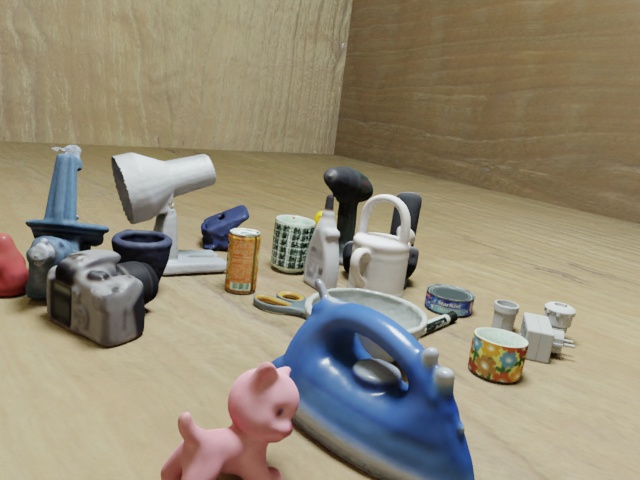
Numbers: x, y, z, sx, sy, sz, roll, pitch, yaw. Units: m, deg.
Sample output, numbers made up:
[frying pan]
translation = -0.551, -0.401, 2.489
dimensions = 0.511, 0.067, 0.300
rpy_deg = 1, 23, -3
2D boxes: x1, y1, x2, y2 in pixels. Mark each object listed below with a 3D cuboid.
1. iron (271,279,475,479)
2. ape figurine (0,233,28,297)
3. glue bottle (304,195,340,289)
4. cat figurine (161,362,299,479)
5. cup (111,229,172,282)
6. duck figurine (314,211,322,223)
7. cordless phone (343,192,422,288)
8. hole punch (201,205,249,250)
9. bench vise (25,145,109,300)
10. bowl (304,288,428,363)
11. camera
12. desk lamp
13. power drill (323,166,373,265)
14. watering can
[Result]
[iron]
translation = 0.063, 0.140, 0.581
dimensions = 0.119, 0.141, 0.257
rpy_deg = -6, 19, -43
[ape figurine]
translation = -0.468, 0.034, 0.845
dimensions = 0.076, 0.092, 0.078
rpy_deg = 15, 16, 28
[glue bottle]
translation = 0.010, 0.004, 1.038
dimensions = 0.037, 0.173, 0.077
rpy_deg = -2, 17, -33
[cat figurine]
translation = -0.068, 0.157, 0.494
dimensions = 0.128, 0.118, 0.067
rpy_deg = -5, 18, -40
[cup]
translation = -0.293, 0.035, 0.920
dimensions = 0.092, 0.095, 0.117
rpy_deg = -5, 18, -40
[duck figurine]
translation = 0.002, -0.024, 1.329
dimensions = 0.077, 0.086, 0.105
rpy_deg = 11, 14, 16
[cordless phone]
translation = 0.124, -0.008, 1.119
dimensions = 0.147, 0.185, 0.094
rpy_deg = 6, 14, -6
[hole punch]
translation = -0.205, -0.029, 1.235
dimensions = 0.101, 0.091, 0.108
rpy_deg = 3, 14, -16
[bench vise]
translation = -0.380, -0.028, 0.872
dimensions = 0.122, 0.220, 0.206
rpy_deg = 0, 16, -27
[bowl]
translation = 0.058, 0.126, 0.776
dimensions = 0.167, 0.075, 0.167
rpy_deg = 7, 14, -1
[camera]
translation = -0.283, 0.066, 0.791
dimensions = 0.142, 0.101, 0.137
rpy_deg = 16, 16, 32
[desk lamp]
translation = -0.271, -0.051, 1.033
dimensions = 0.204, 0.213, 0.117
rpy_deg = -1, 16, -31
[power drill]
translation = 0.053, -0.058, 1.234
dimensions = 0.075, 0.208, 0.230
rpy_deg = 12, 15, 19
[watering can]
translation = 0.107, 0.015, 0.996
dimensions = 0.100, 0.194, 0.173
rpy_deg = 10, 14, 12
